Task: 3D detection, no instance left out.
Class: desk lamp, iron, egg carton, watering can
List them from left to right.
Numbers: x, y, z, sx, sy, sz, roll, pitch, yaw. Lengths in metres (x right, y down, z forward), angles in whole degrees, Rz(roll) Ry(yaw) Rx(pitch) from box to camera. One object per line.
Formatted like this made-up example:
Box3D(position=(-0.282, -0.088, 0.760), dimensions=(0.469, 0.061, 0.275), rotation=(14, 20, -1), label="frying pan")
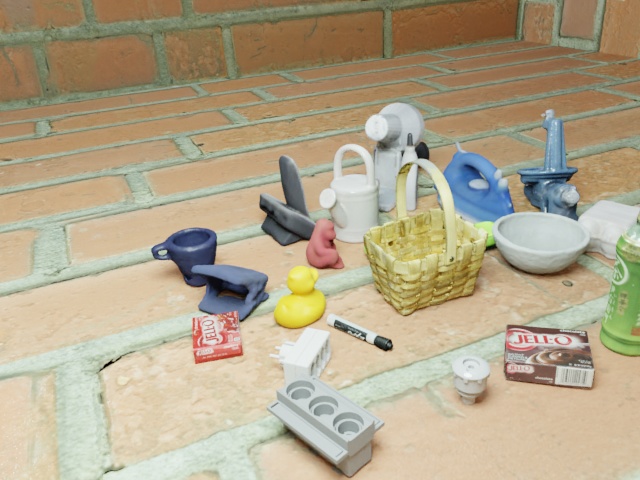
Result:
Box3D(position=(0.068, -0.097, 1.162), dimensions=(0.100, 0.194, 0.173), rotation=(5, 28, 16), label="watering can")
Box3D(position=(0.160, -0.203, 1.341), dimensions=(0.117, 0.214, 0.204), rotation=(10, 30, 26), label="desk lamp")
Box3D(position=(0.346, -0.112, 1.219), dimensions=(0.119, 0.141, 0.257), rotation=(-12, 28, -16), label="iron")
Box3D(position=(0.557, -0.023, 1.096), dimensions=(0.107, 0.069, 0.151), rotation=(21, 35, 39), label="egg carton")

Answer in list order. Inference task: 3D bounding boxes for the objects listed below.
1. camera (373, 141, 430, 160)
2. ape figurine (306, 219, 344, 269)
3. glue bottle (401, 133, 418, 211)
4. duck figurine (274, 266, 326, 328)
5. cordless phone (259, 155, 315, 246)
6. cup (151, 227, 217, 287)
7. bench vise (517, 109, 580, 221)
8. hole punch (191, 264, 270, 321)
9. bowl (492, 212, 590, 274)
Box3D(position=(0.223, -0.223, 1.498), dimensions=(0.137, 0.101, 0.142), rotation=(-13, 28, -18), label="camera")
Box3D(position=(0.010, 0.004, 1.083), dimensions=(0.076, 0.092, 0.078), rotation=(4, 28, 15), label="ape figurine")
Box3D(position=(0.202, -0.157, 1.289), dimensions=(0.037, 0.173, 0.078), rotation=(4, 28, 14), label="glue bottle")
Box3D(position=(-0.034, 0.086, 0.932), dimensions=(0.077, 0.086, 0.105), rotation=(15, 32, 32), label="duck figurine")
Box3D(position=(-0.071, -0.097, 1.189), dimensions=(0.094, 0.185, 0.147), rotation=(-20, 31, -30), label="cordless phone")
Box3D(position=(-0.240, 0.039, 1.041), dimensions=(0.118, 0.095, 0.091), rotation=(-12, 28, -16), label="cup")
Box3D(position=(0.495, -0.148, 1.184), dimensions=(0.122, 0.220, 0.207), rotation=(-12, 28, -15), label="bench vise")
Box3D(position=(-0.151, 0.070, 0.972), dimensions=(0.108, 0.091, 0.101), rotation=(11, 30, 27), label="hole punch")
Box3D(position=(0.395, 0.014, 1.037), dimensions=(0.167, 0.075, 0.167), rotation=(-3, 27, 2), label="bowl")
